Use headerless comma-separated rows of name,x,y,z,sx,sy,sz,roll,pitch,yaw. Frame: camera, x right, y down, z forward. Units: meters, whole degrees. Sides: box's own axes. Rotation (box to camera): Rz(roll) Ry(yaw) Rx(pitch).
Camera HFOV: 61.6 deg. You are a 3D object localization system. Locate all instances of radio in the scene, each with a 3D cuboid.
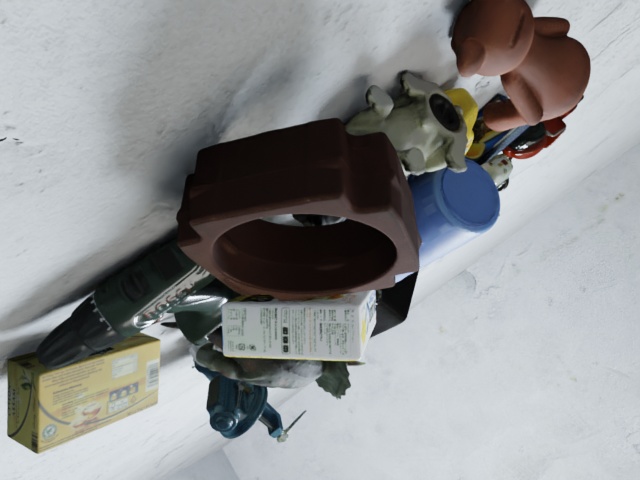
radio,0.117,0.080,1.033,0.131,0.073,0.230,-38,-165,39

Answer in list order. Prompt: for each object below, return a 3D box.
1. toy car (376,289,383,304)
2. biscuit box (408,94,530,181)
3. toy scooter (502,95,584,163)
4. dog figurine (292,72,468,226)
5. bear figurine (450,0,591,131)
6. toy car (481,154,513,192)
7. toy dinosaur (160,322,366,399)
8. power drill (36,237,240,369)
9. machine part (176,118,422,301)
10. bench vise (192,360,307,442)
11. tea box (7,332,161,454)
toy car,0.096,0.040,0.944,0.089,0.053,0.202,-3,-137,44
biscuit box,0.236,-0.139,0.864,0.202,0.059,0.063,-44,163,28
toy scooter,0.393,-0.196,0.987,0.184,0.075,0.135,-35,165,-14
dog figurine,0.063,-0.091,0.633,0.172,0.121,0.190,-10,164,-39
bear figurine,0.195,-0.195,0.579,0.196,0.120,0.132,10,-177,-32
toy car,0.232,-0.060,0.874,0.073,0.056,0.201,-30,166,-43
toy dinosaur,-0.068,0.199,0.913,0.192,0.131,0.404,7,173,32
power drill,-0.189,0.078,0.646,0.232,0.086,0.207,-38,156,2
machine part,-0.014,-0.018,0.512,0.201,0.087,0.201,-9,153,17
bench vise,-0.148,0.308,1.051,0.129,0.240,0.224,-42,-155,2
tea box,-0.285,0.178,0.663,0.169,0.068,0.098,-4,102,-56
